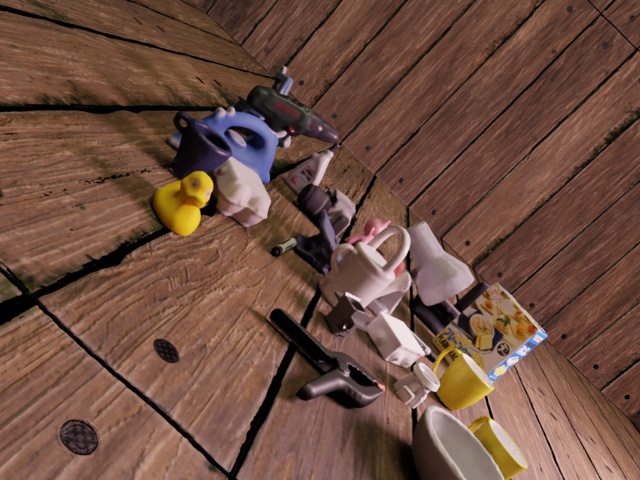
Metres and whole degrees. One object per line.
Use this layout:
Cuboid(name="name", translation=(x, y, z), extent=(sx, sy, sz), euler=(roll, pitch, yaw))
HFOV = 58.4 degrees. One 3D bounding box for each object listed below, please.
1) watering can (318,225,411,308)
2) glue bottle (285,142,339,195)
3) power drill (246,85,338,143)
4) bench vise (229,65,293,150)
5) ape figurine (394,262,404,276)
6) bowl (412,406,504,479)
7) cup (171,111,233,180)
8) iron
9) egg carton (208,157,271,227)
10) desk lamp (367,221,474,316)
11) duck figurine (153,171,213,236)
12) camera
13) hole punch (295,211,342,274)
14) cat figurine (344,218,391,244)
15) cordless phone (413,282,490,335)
Cuboid(name="watering can", translation=(0.102, 0.053, 1.103), extent=(0.174, 0.194, 0.100), euler=(25, 24, -52))
Cuboid(name="glue bottle", translation=(-0.012, -0.193, 1.514), extent=(0.078, 0.173, 0.037), euler=(45, 15, 4))
Cuboid(name="power drill", translation=(-0.100, -0.243, 1.346), extent=(0.230, 0.208, 0.075), euler=(37, 16, -27))
Cuboid(name="bench vise", translation=(-0.125, -0.334, 1.507), extent=(0.207, 0.219, 0.122), euler=(46, 15, 7))
Cuboid(name="ape figurine", translation=(0.166, 0.082, 1.396), extent=(0.076, 0.092, 0.077), euler=(38, 16, -23))
Cuboid(name="bowl", translation=(0.185, 0.325, 0.815), extent=(0.168, 0.074, 0.167), euler=(41, 15, -13))
Cuboid(name="cup", translation=(-0.225, -0.157, 1.000), extent=(0.118, 0.095, 0.092), euler=(42, 15, -7))
Cuboid(name="iron", translation=(-0.178, -0.208, 1.174), extent=(0.118, 0.141, 0.259), euler=(52, 17, 28))
Cuboid(name="egg carton", translation=(-0.155, -0.095, 1.068), extent=(0.108, 0.069, 0.150), euler=(32, 19, -40))
Cuboid(name="desk lamp", translation=(0.194, 0.077, 1.245), extent=(0.203, 0.213, 0.118), euler=(45, 15, 2))
Cuboid(name="duck figurine", translation=(-0.195, -0.067, 0.853), extent=(0.078, 0.086, 0.104), euler=(35, 17, -32))
Cuboid(name="camera", translation=(0.015, -0.093, 1.453), extent=(0.137, 0.100, 0.143), euler=(39, 16, -20))
Cuboid(name="hole punch", translation=(0.011, 0.004, 1.197), extent=(0.101, 0.091, 0.108), euler=(41, 15, -13))
Cuboid(name="cat figurine", translation=(0.137, -0.019, 1.545), extent=(0.067, 0.117, 0.128), euler=(46, 15, 9))
Cuboid(name="cordless phone", translation=(0.346, 0.155, 1.492), extent=(0.147, 0.185, 0.094), euler=(44, 15, 1))
